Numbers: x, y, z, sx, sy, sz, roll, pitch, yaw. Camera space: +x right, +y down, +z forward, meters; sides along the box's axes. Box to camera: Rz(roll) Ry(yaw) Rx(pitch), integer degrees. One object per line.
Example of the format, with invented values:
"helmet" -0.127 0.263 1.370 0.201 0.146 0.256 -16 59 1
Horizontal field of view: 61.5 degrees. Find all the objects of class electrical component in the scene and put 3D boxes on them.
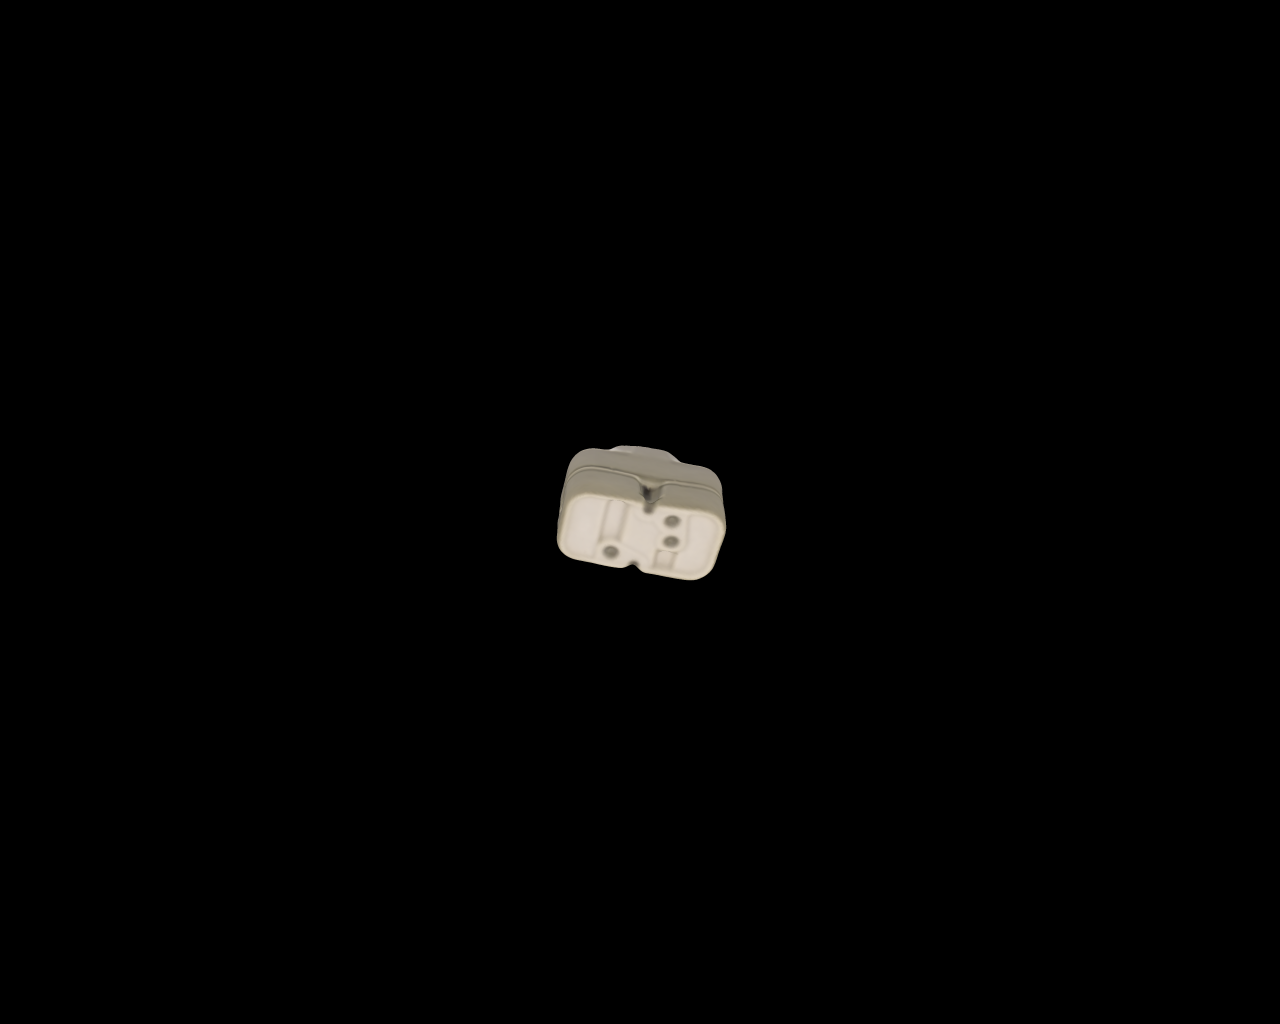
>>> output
"electrical component" 0.001 -0.003 0.650 0.095 0.053 0.059 10 37 -8
